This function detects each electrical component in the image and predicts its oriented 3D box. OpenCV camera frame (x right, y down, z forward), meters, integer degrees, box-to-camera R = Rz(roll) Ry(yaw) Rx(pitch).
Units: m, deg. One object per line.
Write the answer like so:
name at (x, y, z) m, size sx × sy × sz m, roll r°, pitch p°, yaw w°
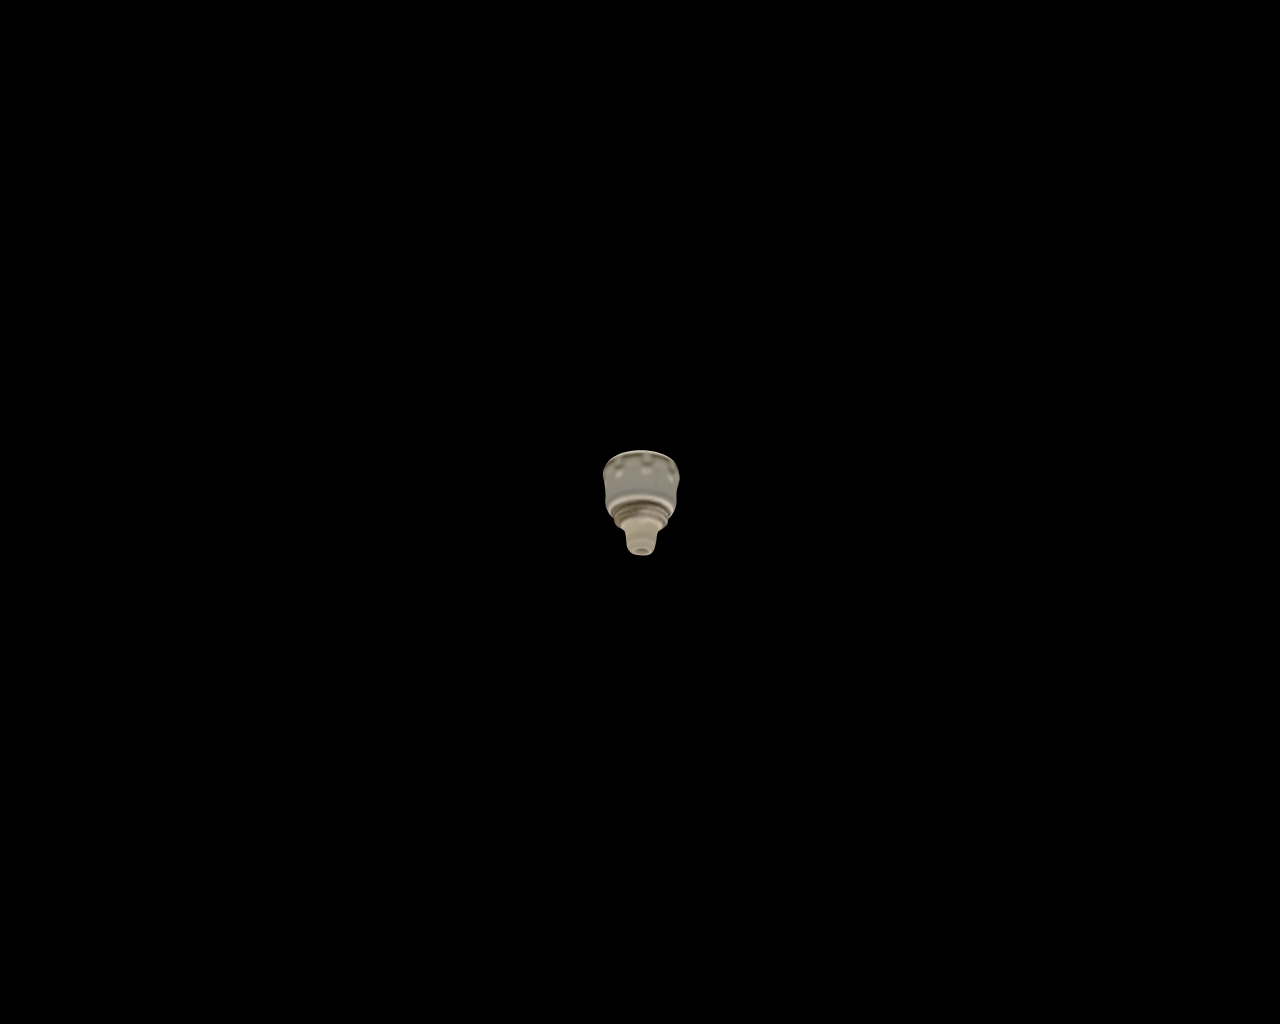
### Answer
electrical component at (0.001, -0.003, 0.650) m, size 0.048 × 0.062 × 0.048 m, roll 0°, pitch -27°, yaw 0°
